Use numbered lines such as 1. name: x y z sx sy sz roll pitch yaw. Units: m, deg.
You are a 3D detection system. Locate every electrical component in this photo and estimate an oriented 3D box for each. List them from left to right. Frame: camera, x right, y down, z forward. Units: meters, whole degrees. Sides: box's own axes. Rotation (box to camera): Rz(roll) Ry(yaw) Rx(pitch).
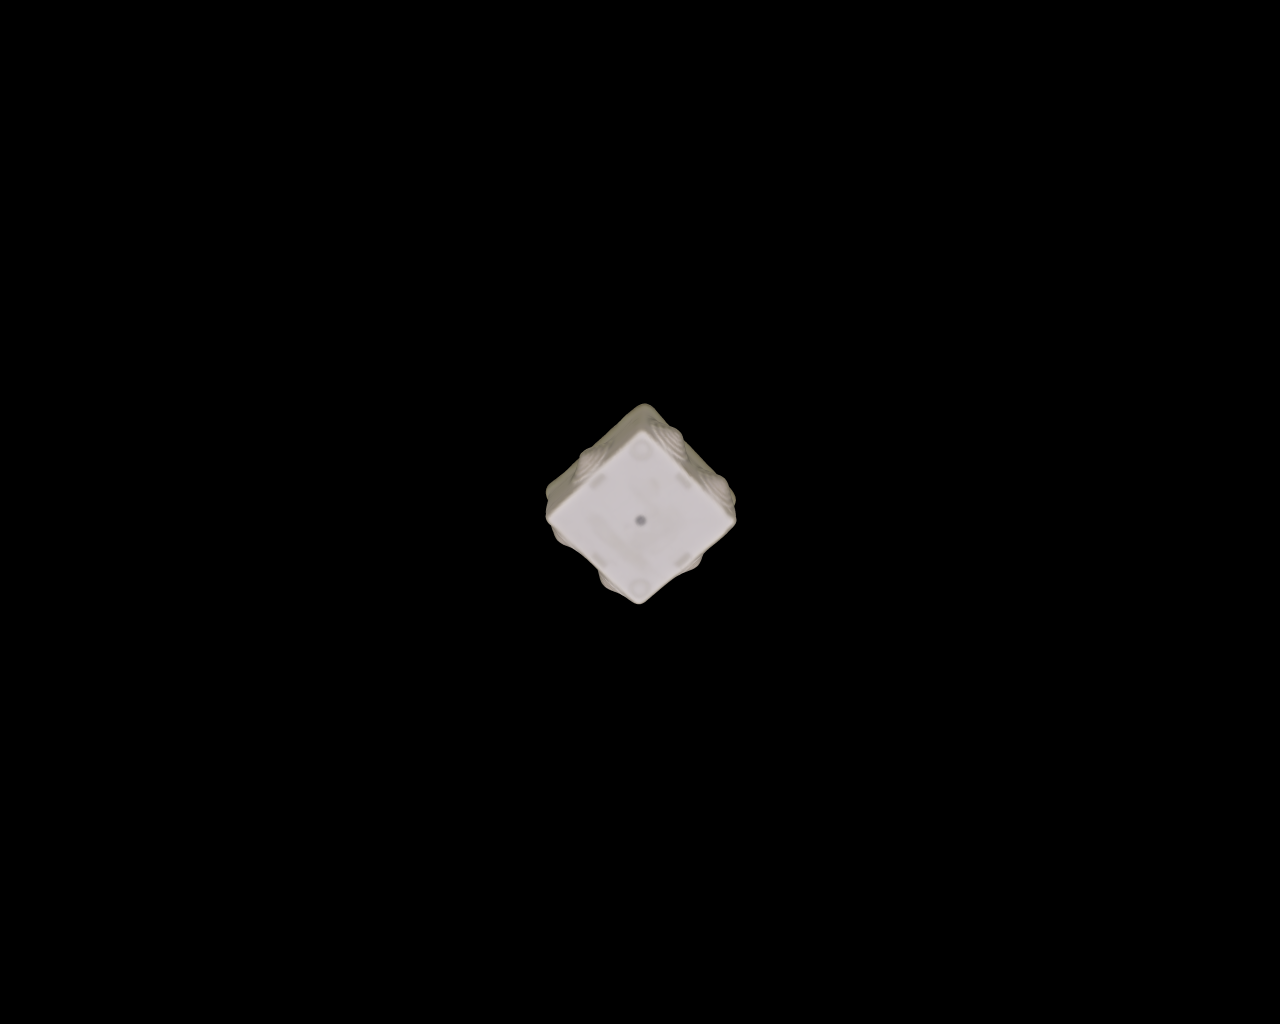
1. electrical component: 0.001 -0.003 0.650 0.099 0.099 0.048 -41 15 14
